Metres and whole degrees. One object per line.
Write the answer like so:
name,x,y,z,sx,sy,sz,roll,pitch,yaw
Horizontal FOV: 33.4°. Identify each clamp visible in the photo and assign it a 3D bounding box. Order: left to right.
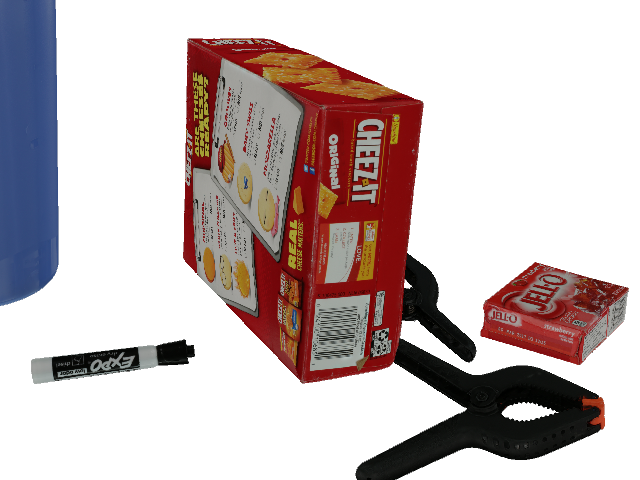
clamp,0.107,0.076,1.181,0.120,0.171,0.039,5,-43,-5
clamp,0.134,0.154,0.918,0.210,0.036,0.164,3,42,21

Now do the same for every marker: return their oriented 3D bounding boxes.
marker,-0.155,0.091,0.804,0.121,0.020,0.020,-7,1,-8

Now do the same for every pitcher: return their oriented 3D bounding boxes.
pitcher,-0.235,-0.079,0.669,0.149,0.243,0.145,-3,26,-12

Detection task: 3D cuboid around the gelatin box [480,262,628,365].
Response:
gelatin box,0.164,0.049,0.744,0.073,0.030,0.089,16,26,31

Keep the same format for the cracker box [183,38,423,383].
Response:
cracker box,-0.021,-0.031,0.677,0.072,0.164,0.214,-5,21,-25
